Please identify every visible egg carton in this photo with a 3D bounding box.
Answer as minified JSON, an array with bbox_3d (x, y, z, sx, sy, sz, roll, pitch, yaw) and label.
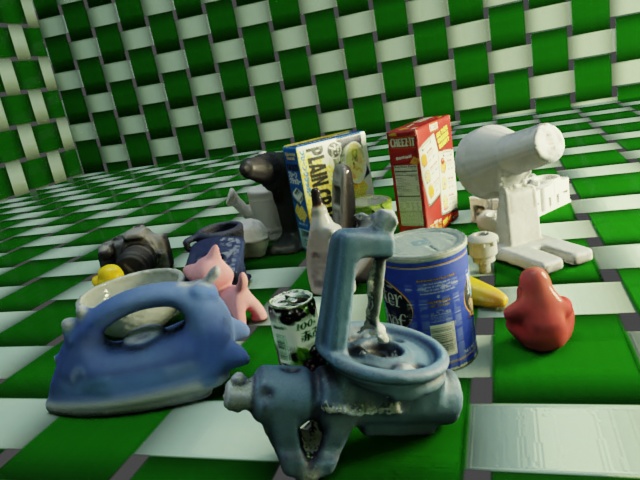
[{"bbox_3d":[-0.180,0.004,1.189,0.150,0.069,0.107,-12,16,-6],"label":"egg carton"}]

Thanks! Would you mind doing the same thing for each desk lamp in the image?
[{"bbox_3d":[0.316,-0.077,0.901,0.118,0.214,0.202,-16,17,-19],"label":"desk lamp"}]

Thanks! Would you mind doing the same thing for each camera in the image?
[{"bbox_3d":[-0.383,0.034,1.155,0.143,0.101,0.136,-10,16,-1],"label":"camera"}]

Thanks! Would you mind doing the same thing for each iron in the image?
[{"bbox_3d":[-0.219,0.120,0.691,0.258,0.141,0.118,-12,16,-5],"label":"iron"}]

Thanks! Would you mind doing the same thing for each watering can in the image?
[{"bbox_3d":[-0.118,-0.099,1.276,0.173,0.194,0.100,-20,19,-30],"label":"watering can"}]

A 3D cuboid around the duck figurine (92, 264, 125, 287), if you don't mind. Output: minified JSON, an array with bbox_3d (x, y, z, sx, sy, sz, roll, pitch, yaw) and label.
[{"bbox_3d":[-0.352,0.084,0.992,0.104,0.086,0.078,-2,18,27],"label":"duck figurine"}]

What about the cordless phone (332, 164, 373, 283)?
[{"bbox_3d":[0.055,-0.030,0.952,0.094,0.185,0.147,-16,17,-20],"label":"cordless phone"}]

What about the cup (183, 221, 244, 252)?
[{"bbox_3d":[-0.194,0.023,1.086,0.118,0.095,0.091,-17,18,-22],"label":"cup"}]

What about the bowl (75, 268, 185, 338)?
[{"bbox_3d":[-0.286,0.107,0.896,0.167,0.075,0.167,-9,16,3],"label":"bowl"}]

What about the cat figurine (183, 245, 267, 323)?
[{"bbox_3d":[-0.148,0.067,0.867,0.127,0.118,0.067,6,23,44],"label":"cat figurine"}]

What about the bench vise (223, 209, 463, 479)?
[{"bbox_3d":[0.021,0.093,0.495,0.208,0.220,0.121,-18,18,-26],"label":"bench vise"}]

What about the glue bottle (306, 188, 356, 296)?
[{"bbox_3d":[0.008,0.003,0.889,0.077,0.173,0.037,3,21,38],"label":"glue bottle"}]

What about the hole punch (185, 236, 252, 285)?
[{"bbox_3d":[-0.179,0.049,0.998,0.108,0.091,0.101,-7,17,10],"label":"hole punch"}]

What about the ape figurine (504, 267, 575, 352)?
[{"bbox_3d":[0.248,0.073,0.650,0.077,0.092,0.076,-5,17,16],"label":"ape figurine"}]

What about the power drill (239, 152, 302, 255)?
[{"bbox_3d":[-0.080,-0.082,1.169,0.075,0.208,0.230,-3,18,23],"label":"power drill"}]
